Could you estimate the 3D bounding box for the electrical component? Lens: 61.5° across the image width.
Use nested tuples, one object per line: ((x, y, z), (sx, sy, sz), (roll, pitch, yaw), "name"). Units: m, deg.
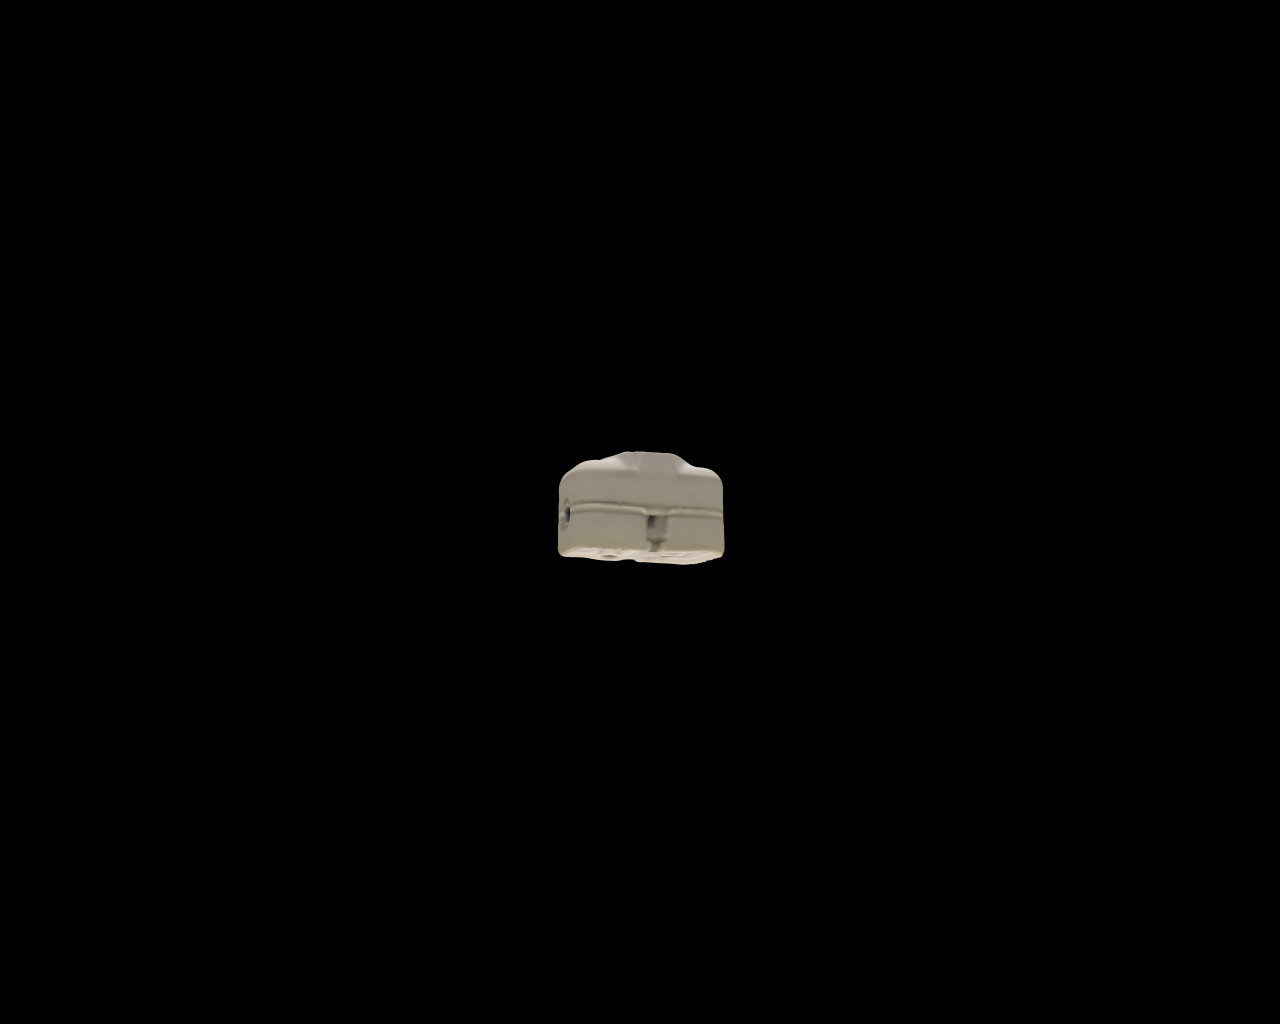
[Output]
((0.001, -0.003, 0.650), (0.095, 0.059, 0.053), (4, -11, -20), "electrical component")
